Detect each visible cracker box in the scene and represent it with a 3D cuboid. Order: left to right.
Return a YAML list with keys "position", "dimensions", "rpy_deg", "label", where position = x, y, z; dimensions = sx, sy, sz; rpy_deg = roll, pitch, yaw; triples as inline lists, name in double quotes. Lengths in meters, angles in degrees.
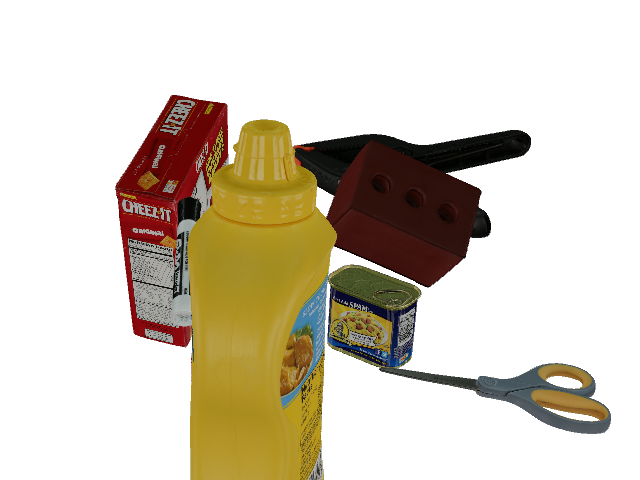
- position: [-0.152, -0.020, 1.133]
  dimensions: [0.072, 0.214, 0.164]
  rpy_deg: [11, 44, 9]
  label: "cracker box"

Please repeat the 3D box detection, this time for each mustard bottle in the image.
- position: [-0.024, 0.044, 0.442]
  dimensions: [0.058, 0.192, 0.096]
  rpy_deg: [8, 24, 11]
  label: "mustard bottle"

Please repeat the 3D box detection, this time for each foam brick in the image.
- position: [0.048, -0.016, 0.650]
  dimensions: [0.078, 0.053, 0.051]
  rpy_deg: [23, -29, -9]
  label: "foam brick"

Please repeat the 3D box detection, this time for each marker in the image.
- position: [-0.101, 0.012, 0.804]
  dimensions: [0.020, 0.121, 0.020]
  rpy_deg: [-2, -43, -2]
  label: "marker"

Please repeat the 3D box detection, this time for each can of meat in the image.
- position: [0.056, 0.085, 1.171]
  dimensions: [0.102, 0.084, 0.057]
  rpy_deg: [20, 31, 31]
  label: "can of meat"

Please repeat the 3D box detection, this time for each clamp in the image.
- position: [0.079, -0.066, 0.950]
  dimensions: [0.210, 0.036, 0.164]
  rpy_deg: [12, 35, 26]
  label: "clamp"

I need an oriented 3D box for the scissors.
- position: [0.161, 0.123, 0.956]
  dimensions: [0.202, 0.016, 0.096]
  rpy_deg: [17, 29, 16]
  label: "scissors"
